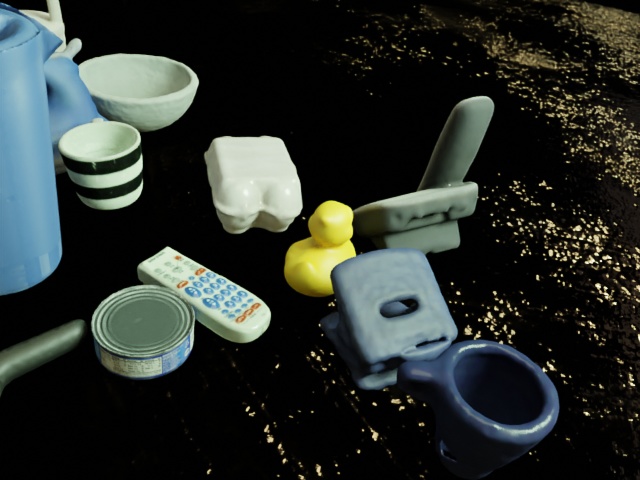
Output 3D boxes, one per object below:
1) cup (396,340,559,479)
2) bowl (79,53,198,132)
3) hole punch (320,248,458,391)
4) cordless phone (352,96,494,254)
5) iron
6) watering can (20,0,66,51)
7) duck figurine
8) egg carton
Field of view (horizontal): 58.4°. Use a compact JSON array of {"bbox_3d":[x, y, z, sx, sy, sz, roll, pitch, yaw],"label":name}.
[{"bbox_3d":[0.110,0.137,0.443,0.117,0.095,0.091,12,37,2],"label":"cup"},{"bbox_3d":[-0.259,-0.201,0.816,0.167,0.075,0.167,7,37,-5],"label":"bowl"},{"bbox_3d":[0.067,0.069,0.525,0.109,0.091,0.100,-11,42,-26],"label":"hole punch"},{"bbox_3d":[0.119,-0.076,0.650,0.148,0.185,0.094,-17,44,-31],"label":"cordless phone"},{"bbox_3d":[-0.377,-0.147,0.659,0.118,0.141,0.259,34,43,29],"label":"iron"},{"bbox_3d":[-0.399,-0.277,0.782,0.101,0.194,0.172,-19,45,-33],"label":"watering can"},{"bbox_3d":[0.006,0.002,0.603,0.077,0.086,0.105,22,38,16],"label":"duck figurine"},{"bbox_3d":[-0.081,-0.071,0.691,0.107,0.069,0.150,-3,39,-18],"label":"egg carton"}]
